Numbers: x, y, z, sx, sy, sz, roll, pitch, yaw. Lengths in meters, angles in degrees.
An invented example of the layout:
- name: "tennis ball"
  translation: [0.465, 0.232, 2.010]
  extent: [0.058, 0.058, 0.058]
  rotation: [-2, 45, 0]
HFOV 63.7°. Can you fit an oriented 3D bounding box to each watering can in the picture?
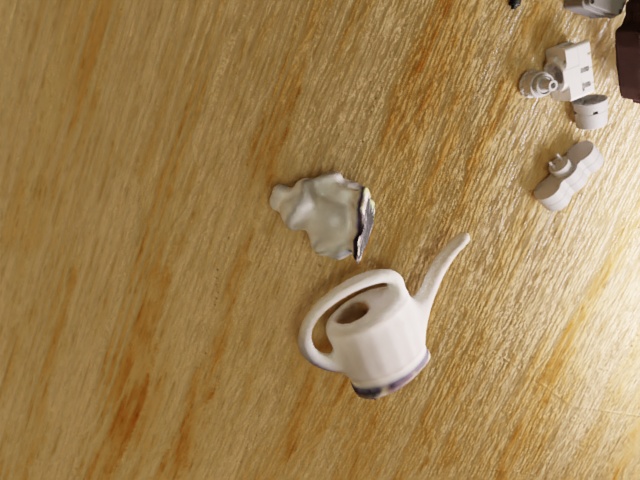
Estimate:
- name: "watering can"
  translation: [0.134, 0.139, 0.897]
  extent: [0.349, 0.105, 0.221]
  rotation: [-26, 113, -7]

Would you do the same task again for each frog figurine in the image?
- name: "frog figurine"
  translation: [0.002, -0.041, 0.821]
  extent: [0.160, 0.125, 0.135]
  rotation: [11, 118, 18]
